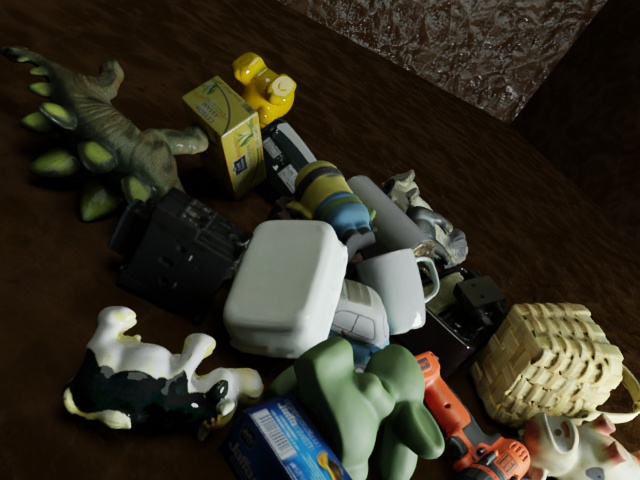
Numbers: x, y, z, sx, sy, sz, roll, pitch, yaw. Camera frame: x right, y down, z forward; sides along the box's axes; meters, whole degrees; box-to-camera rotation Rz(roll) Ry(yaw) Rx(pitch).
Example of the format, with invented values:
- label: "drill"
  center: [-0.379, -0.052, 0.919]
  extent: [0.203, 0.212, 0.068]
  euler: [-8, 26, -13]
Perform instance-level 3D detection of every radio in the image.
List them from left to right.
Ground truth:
- label: "radio"
  center: [0.210, 0.122, 0.854]
  extent: [0.131, 0.073, 0.229]
  euler: [45, 30, 22]

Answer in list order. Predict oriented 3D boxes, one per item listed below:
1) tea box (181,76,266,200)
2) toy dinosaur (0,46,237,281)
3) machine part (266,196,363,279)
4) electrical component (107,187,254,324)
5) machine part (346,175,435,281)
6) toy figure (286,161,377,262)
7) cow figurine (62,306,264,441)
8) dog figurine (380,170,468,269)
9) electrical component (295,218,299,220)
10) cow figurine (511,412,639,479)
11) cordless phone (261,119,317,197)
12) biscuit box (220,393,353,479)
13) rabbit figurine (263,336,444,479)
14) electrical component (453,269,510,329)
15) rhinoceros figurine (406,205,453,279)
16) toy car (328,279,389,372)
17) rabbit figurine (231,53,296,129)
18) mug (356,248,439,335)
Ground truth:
- label: "tea box"
  center: [-0.140, -0.148, 0.813]
  extent: [0.068, 0.169, 0.098]
  euler: [-40, 69, -18]
- label: "toy dinosaur"
  center: [-0.246, -0.098, 0.698]
  extent: [0.471, 0.105, 0.198]
  euler: [39, 35, 0]
- label: "machine part"
  center: [-0.002, -0.003, 0.849]
  extent: [0.179, 0.056, 0.179]
  euler: [26, 27, -14]
- label: "electrical component"
  center: [-0.159, 0.013, 0.591]
  extent: [0.134, 0.115, 0.058]
  euler: [29, 23, -8]
- label: "machine part"
  center: [0.098, -0.024, 0.846]
  extent: [0.079, 0.079, 0.243]
  euler: [-1, 41, -48]
- label: "toy figure"
  center: [0.023, -0.045, 0.778]
  extent: [0.082, 0.089, 0.180]
  euler: [18, 22, -37]
- label: "cow figurine"
  center: [-0.132, 0.133, 0.478]
  extent: [0.167, 0.068, 0.098]
  euler: [23, 35, -14]
- label: "dog figurine"
  center: [0.208, -0.037, 1.104]
  extent: [0.190, 0.121, 0.172]
  euler: [38, 27, -24]
- label: "electrical component"
  center: [-0.046, 0.036, 0.717]
  extent: [0.075, 0.047, 0.119]
  euler: [39, 66, 6]
- label: "cow figurine"
  center: [0.335, 0.287, 0.699]
  extent: [0.194, 0.127, 0.085]
  euler: [40, 25, -20]
- label: "cordless phone"
  center: [-0.058, -0.132, 0.978]
  extent: [0.146, 0.089, 0.184]
  euler: [52, 0, -1]
- label: "biscuit box"
  center: [-0.004, 0.233, 0.461]
  extent: [0.059, 0.062, 0.203]
  euler: [-5, 46, -49]
- label: "rabbit figurine"
  center: [0.058, 0.165, 0.555]
  extent: [0.170, 0.121, 0.159]
  euler: [-14, 56, -43]
- label: "electrical component"
  center: [0.249, 0.092, 0.825]
  extent: [0.078, 0.045, 0.102]
  euler: [-17, 48, -22]
- label: "rhinoceros figurine"
  center: [0.168, 0.014, 0.937]
  extent: [0.112, 0.073, 0.190]
  euler: [39, 47, -18]
- label: "toy car"
  center: [0.027, 0.098, 0.670]
  extent: [0.161, 0.103, 0.109]
  euler: [26, 27, -19]
- label: "rabbit figurine"
  center: [-0.138, -0.227, 0.981]
  extent: [0.122, 0.173, 0.162]
  euler: [34, -17, -1]
- label: "mug"
  center: [0.113, 0.071, 0.739]
  extent: [0.109, 0.081, 0.107]
  euler: [-11, 80, -20]
